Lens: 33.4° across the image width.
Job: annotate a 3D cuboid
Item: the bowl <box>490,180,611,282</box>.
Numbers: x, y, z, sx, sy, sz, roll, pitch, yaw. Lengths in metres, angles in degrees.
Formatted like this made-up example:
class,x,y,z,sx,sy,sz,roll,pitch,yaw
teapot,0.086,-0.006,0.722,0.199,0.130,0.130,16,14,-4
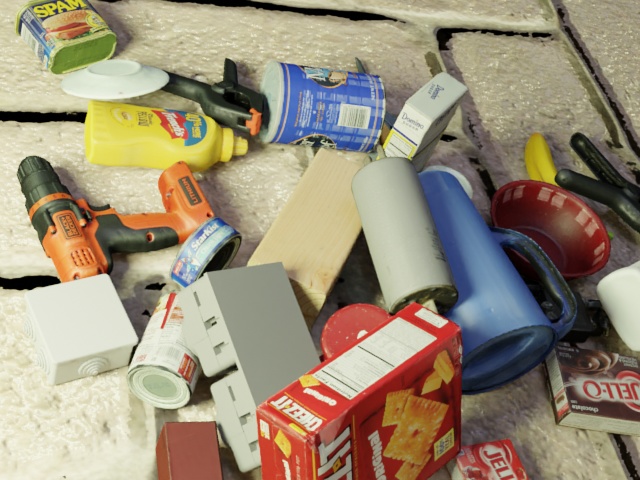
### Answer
class,x,y,z,sx,sy,sz,roll,pitch,yaw
bowl,0.279,0.000,1.340,0.162,0.055,0.162,11,47,-12

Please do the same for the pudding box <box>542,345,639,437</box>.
class,x,y,z,sx,sy,sz,roll,pitch,yaw
pudding box,0.315,0.171,1.212,0.113,0.039,0.090,8,48,-15

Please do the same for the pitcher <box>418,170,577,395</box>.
class,x,y,z,sx,sy,sz,roll,pitch,yaw
pitcher,0.165,0.039,1.201,0.149,0.145,0.243,13,43,-44

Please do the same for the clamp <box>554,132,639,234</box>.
class,x,y,z,sx,sy,sz,roll,pitch,yaw
clamp,0.404,-0.055,1.433,0.210,0.036,0.164,41,33,7

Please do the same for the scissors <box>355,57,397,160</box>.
class,x,y,z,sx,sy,sz,roll,pitch,yaw
scissors,0.094,-0.175,1.454,0.096,0.016,0.201,12,47,-12

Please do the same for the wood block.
class,x,y,z,sx,sy,sz,roll,pitch,yaw
wood block,-0.008,0.002,1.206,0.091,0.090,0.205,26,46,3

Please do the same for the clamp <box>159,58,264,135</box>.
class,x,y,z,sx,sy,sz,roll,pitch,yaw
clamp,-0.118,-0.186,1.350,0.120,0.039,0.172,-29,50,-34

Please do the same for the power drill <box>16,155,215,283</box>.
class,x,y,z,sx,sy,sz,roll,pitch,yaw
power drill,-0.225,-0.034,1.180,0.187,0.057,0.184,-15,60,-28

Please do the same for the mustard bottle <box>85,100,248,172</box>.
class,x,y,z,sx,sy,sz,roll,pitch,yaw
mustard bottle,-0.180,-0.120,1.270,0.191,0.058,0.096,5,35,-18

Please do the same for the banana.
class,x,y,z,sx,sy,sz,roll,pitch,yaw
banana,0.317,-0.072,1.436,0.069,0.037,0.198,8,45,-44

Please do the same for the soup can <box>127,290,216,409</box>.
class,x,y,z,sx,sy,sz,roll,pitch,yaw
soup can,-0.146,0.109,1.072,0.068,0.069,0.102,20,46,-3

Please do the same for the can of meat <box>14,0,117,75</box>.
class,x,y,z,sx,sy,sz,roll,pitch,yaw
can of meat,-0.319,-0.261,1.346,0.101,0.058,0.084,-25,65,-35

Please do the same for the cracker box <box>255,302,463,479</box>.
class,x,y,z,sx,sy,sz,roll,pitch,yaw
cracker box,0.045,0.181,1.001,0.072,0.164,0.213,25,42,38

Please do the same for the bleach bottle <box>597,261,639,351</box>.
class,x,y,z,sx,sy,sz,roll,pitch,yaw
bleach bottle,0.435,0.052,1.323,0.250,0.068,0.102,-23,84,-50

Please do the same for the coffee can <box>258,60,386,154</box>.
class,x,y,z,sx,sy,sz,roll,pitch,yaw
coffee can,0.000,-0.167,1.351,0.140,0.103,0.103,5,49,-17

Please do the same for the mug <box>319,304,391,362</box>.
class,x,y,z,sx,sy,sz,roll,pitch,yaw
mug,0.035,0.123,1.104,0.117,0.081,0.093,-22,55,-4

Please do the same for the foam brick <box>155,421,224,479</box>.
class,x,y,z,sx,sy,sz,roll,pitch,yaw
foam brick,-0.122,0.215,0.997,0.051,0.053,0.078,3,50,-19

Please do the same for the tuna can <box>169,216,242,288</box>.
class,x,y,z,sx,sy,sz,roll,pitch,yaw
tuna can,-0.122,0.018,1.150,0.034,0.086,0.086,37,47,11

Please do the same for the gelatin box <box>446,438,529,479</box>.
class,x,y,z,sx,sy,sz,roll,pitch,yaw
gelatin box,0.178,0.251,1.094,0.073,0.030,0.089,-3,52,-24

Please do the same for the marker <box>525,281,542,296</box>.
class,x,y,z,sx,sy,sz,roll,pitch,yaw
marker,0.213,0.056,1.291,0.121,0.020,0.020,5,49,-17

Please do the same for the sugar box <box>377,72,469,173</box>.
class,x,y,z,sx,sy,sz,roll,pitch,yaw
sugar box,0.109,-0.115,1.294,0.048,0.176,0.093,36,48,12
